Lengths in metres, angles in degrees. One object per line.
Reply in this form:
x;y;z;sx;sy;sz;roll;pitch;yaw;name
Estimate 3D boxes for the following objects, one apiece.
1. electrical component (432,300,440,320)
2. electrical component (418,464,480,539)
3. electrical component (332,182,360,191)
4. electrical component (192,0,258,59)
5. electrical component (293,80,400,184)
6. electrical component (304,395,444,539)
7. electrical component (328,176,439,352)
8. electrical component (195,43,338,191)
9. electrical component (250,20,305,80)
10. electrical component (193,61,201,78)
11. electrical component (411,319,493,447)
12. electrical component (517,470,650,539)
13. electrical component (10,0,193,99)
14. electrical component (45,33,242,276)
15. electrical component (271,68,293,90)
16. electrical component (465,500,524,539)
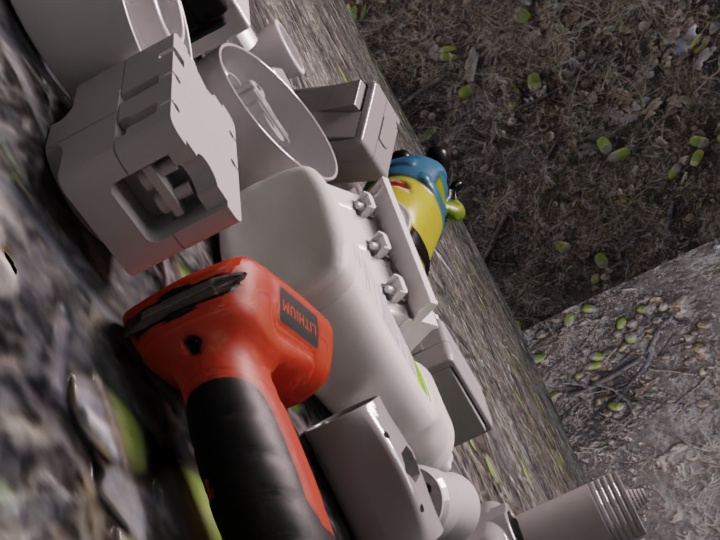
0.045;0.054;0.889;0.078;0.058;0.057;23;45;-76;electrical component
0.041;0.140;0.638;0.055;0.045;0.045;29;34;-58;electrical component
-0.028;-0.105;0.982;0.065;0.044;0.044;46;19;-49;electrical component
-0.096;-0.166;0.738;0.076;0.047;0.065;58;10;-30;electrical component
-0.026;-0.109;0.853;0.061;0.096;0.061;52;44;-51;electrical component
0.010;0.108;0.571;0.077;0.043;0.079;64;9;3;electrical component
0.000;0.000;0.737;0.063;0.078;0.121;18;38;-35;electrical component
-0.064;-0.084;0.632;0.099;0.064;0.099;61;9;-16;electrical component
-0.075;-0.151;0.790;0.045;0.055;0.045;61;9;-17;electrical component
-0.093;-0.083;0.557;0.035;0.035;0.061;-85;150;-73;electrical component
0.059;0.098;0.823;0.096;0.062;0.061;58;10;-30;electrical component
0.147;0.161;0.692;0.043;0.081;0.043;61;9;-16;electrical component
-0.117;-0.114;0.489;0.099;0.064;0.099;-12;90;-81;electrical component
-0.085;-0.046;0.424;0.050;0.056;0.089;58;10;-33;electrical component
-0.064;-0.097;0.722;0.065;0.047;0.076;63;9;-6;electrical component
0.078;0.188;0.686;0.053;0.059;0.095;63;9;-1;electrical component
